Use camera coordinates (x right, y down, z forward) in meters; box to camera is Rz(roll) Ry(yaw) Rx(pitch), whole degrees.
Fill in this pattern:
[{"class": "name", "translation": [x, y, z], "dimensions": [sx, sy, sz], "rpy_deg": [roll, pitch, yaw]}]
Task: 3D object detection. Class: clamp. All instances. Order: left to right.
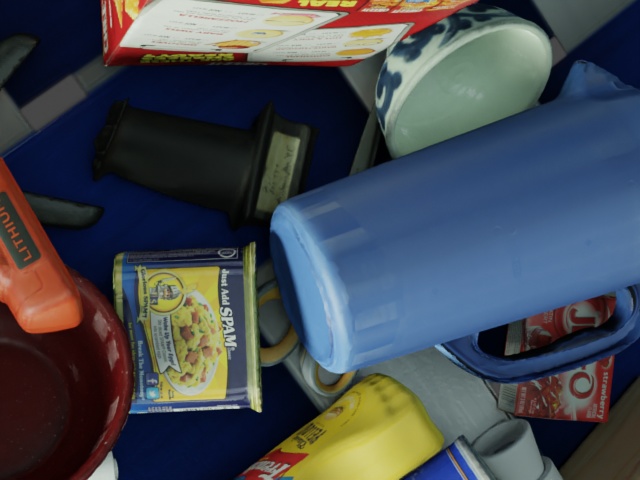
[{"class": "clamp", "translation": [-0.213, -0.032, 0.618], "dimensions": [0.171, 0.039, 0.120], "rpy_deg": [-30, 95, -11]}]

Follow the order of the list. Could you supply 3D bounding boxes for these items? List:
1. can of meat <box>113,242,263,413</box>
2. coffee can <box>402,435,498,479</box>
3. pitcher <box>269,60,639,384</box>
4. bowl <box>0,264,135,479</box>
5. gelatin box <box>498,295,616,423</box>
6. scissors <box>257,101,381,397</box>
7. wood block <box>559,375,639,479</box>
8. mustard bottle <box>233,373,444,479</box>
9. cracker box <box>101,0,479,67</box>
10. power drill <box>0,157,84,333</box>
[{"class": "can of meat", "translation": [-0.078, 0.054, 0.644], "dimensions": [0.084, 0.057, 0.102], "rpy_deg": [-3, 91, -3]}, {"class": "coffee can", "translation": [0.062, 0.203, 0.659], "dimensions": [0.140, 0.103, 0.103], "rpy_deg": [-36, 102, 2]}, {"class": "pitcher", "translation": [0.100, 0.005, 0.658], "dimensions": [0.242, 0.145, 0.149], "rpy_deg": [-18, 58, -17]}, {"class": "bowl", "translation": [-0.187, 0.086, 0.600], "dimensions": [0.162, 0.055, 0.162], "rpy_deg": [5, 60, -9]}, {"class": "gelatin box", "translation": [0.167, 0.079, 0.740], "dimensions": [0.073, 0.030, 0.089], "rpy_deg": [7, 90, -17]}, {"class": "scissors", "translation": [-0.005, 0.001, 0.693], "dimensions": [0.096, 0.016, 0.202], "rpy_deg": [2, 91, -17]}, {"class": "wood block", "translation": [0.204, 0.202, 0.725], "dimensions": [0.090, 0.090, 0.206], "rpy_deg": [46, 80, -13]}, {"class": "mustard bottle", "translation": [-0.020, 0.158, 0.651], "dimensions": [0.191, 0.096, 0.058], "rpy_deg": [-35, 100, -13]}, {"class": "cracker box", "translation": [-0.027, -0.144, 0.578], "dimensions": [0.164, 0.214, 0.072], "rpy_deg": [-2, 90, -17]}, {"class": "power drill", "translation": [-0.220, 0.049, 0.540], "dimensions": [0.187, 0.057, 0.184], "rpy_deg": [-26, 78, -22]}]
